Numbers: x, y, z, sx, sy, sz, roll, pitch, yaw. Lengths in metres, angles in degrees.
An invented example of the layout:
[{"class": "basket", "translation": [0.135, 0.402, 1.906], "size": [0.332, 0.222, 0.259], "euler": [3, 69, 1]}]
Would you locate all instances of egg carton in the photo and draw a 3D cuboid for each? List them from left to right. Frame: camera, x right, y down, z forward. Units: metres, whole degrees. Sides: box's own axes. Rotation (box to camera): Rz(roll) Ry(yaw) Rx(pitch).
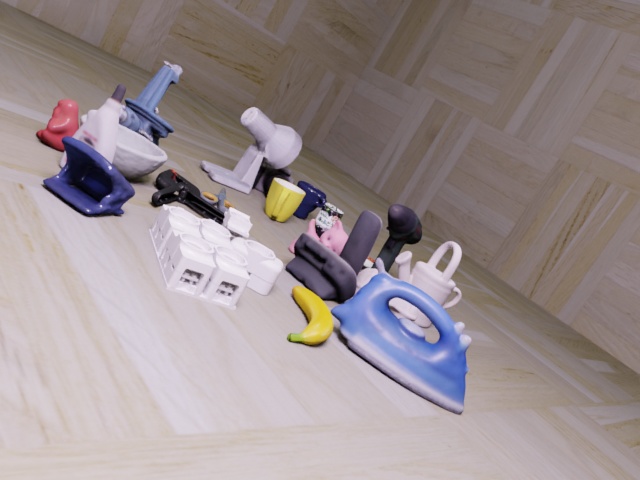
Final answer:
[{"class": "egg carton", "translation": [0.133, 0.118, 1.174], "size": [0.150, 0.069, 0.107], "euler": [32, 12, 5]}]

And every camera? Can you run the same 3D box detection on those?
[{"class": "camera", "translation": [-0.134, -0.170, 1.638], "size": [0.143, 0.101, 0.136], "euler": [26, 13, -22]}]

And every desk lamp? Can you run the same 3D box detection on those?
[{"class": "desk lamp", "translation": [-0.175, -0.235, 1.532], "size": [0.204, 0.213, 0.117], "euler": [19, 17, -44]}]

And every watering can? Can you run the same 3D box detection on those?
[{"class": "watering can", "translation": [0.243, 0.087, 1.269], "size": [0.173, 0.194, 0.100], "euler": [21, 15, -37]}]

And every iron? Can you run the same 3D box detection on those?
[{"class": "iron", "translation": [0.153, 0.149, 0.923], "size": [0.258, 0.141, 0.119], "euler": [33, 12, 13]}]

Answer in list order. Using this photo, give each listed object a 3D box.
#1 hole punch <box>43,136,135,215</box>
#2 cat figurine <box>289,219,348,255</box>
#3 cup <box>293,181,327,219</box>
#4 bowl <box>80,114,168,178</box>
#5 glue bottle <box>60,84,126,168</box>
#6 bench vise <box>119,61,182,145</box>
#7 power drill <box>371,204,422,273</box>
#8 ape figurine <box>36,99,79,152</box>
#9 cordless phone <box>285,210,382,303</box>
[{"class": "hole punch", "translation": [-0.339, -0.098, 0.864], "size": [0.108, 0.091, 0.101], "euler": [33, 12, 12]}, {"class": "cat figurine", "translation": [0.011, 0.004, 1.231], "size": [0.127, 0.117, 0.067], "euler": [38, 14, 33]}, {"class": "cup", "translation": [-0.033, -0.101, 1.611], "size": [0.092, 0.095, 0.117], "euler": [18, 17, -47]}, {"class": "bowl", "translation": [-0.380, -0.164, 1.078], "size": [0.167, 0.074, 0.167], "euler": [29, 12, -6]}, {"class": "glue bottle", "translation": [-0.361, -0.177, 0.940], "size": [0.078, 0.173, 0.037], "euler": [33, 12, 12]}, {"class": "bench vise", "translation": [-0.366, -0.280, 1.235], "size": [0.122, 0.219, 0.207], "euler": [28, 12, -13]}, {"class": "power drill", "translation": [0.162, 0.017, 1.325], "size": [0.075, 0.208, 0.230], "euler": [35, 13, 20]}, {"class": "ape figurine", "translation": [-0.463, -0.211, 1.027], "size": [0.076, 0.092, 0.078], "euler": [29, 12, -5]}, {"class": "cordless phone", "translation": [0.033, 0.011, 1.091], "size": [0.147, 0.185, 0.094], "euler": [36, 13, 26]}]
